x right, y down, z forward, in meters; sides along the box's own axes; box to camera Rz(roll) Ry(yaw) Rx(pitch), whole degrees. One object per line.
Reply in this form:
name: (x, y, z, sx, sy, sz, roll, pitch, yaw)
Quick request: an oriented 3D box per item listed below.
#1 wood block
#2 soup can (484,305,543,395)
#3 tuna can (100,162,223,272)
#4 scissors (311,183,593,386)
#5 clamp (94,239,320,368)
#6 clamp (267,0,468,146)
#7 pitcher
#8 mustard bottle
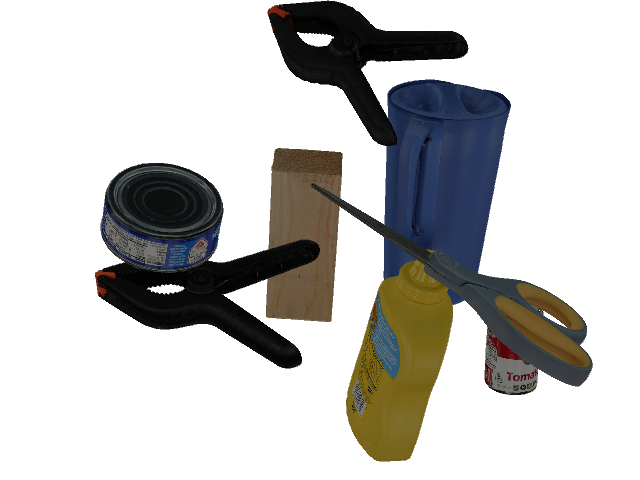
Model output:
wood block: (-0.022, -0.008, 1.397, 0.090, 0.206, 0.091, 4, 24, -1)
soup can: (0.243, 0.135, 1.347, 0.068, 0.102, 0.068, 0, 19, 0)
tuna can: (-0.113, -0.018, 0.767, 0.086, 0.034, 0.086, 9, 40, -8)
scissors: (0.091, 0.018, 0.671, 0.202, 0.016, 0.096, 40, 26, 20)
clamp: (-0.104, 0.054, 0.981, 0.210, 0.036, 0.164, 1, 38, -1)
clamp: (0.035, -0.161, 0.897, 0.172, 0.120, 0.039, 39, -23, 23)
pitcher: (0.128, -0.048, 1.195, 0.149, 0.243, 0.145, -6, 28, -18)
mustard bottle: (0.069, 0.087, 0.888, 0.058, 0.192, 0.096, 2, 37, -15)
